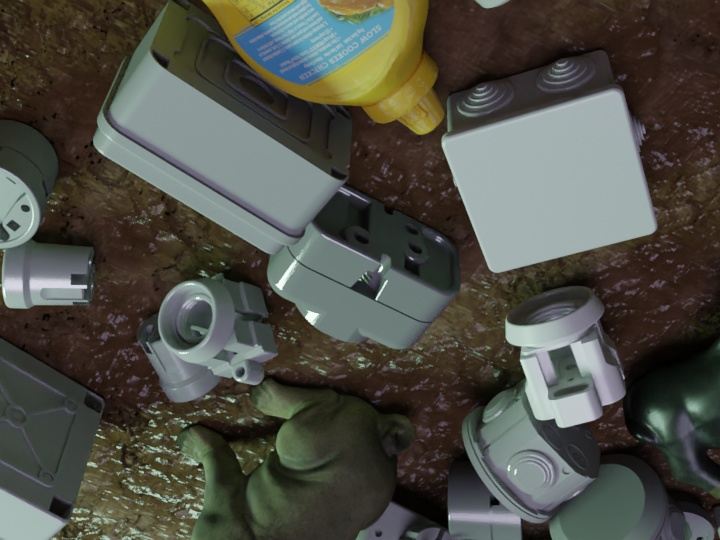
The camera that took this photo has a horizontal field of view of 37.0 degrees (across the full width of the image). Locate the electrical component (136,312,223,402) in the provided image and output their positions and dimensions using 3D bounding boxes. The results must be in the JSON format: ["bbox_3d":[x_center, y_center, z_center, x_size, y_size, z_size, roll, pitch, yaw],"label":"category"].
[{"bbox_3d":[-0.110,0.050,0.653,0.040,0.040,0.046,-17,119,16],"label":"electrical component"}]

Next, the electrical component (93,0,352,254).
[{"bbox_3d":[-0.065,-0.069,0.528,0.113,0.078,0.057,32,121,-20],"label":"electrical component"}]

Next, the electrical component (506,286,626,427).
[{"bbox_3d":[0.117,0.045,0.614,0.058,0.078,0.057,-17,105,16],"label":"electrical component"}]

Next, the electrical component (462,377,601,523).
[{"bbox_3d":[0.106,0.109,0.660,0.080,0.080,0.051,36,117,-23],"label":"electrical component"}]

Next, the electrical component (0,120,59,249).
[{"bbox_3d":[-0.192,-0.047,0.573,0.055,0.047,0.055,2,129,2],"label":"electrical component"}]

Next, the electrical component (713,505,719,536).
[{"bbox_3d":[0.291,0.188,0.731,0.077,0.047,0.065,-20,125,18],"label":"electrical component"}]

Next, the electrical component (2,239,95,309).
[{"bbox_3d":[-0.178,0.003,0.619,0.046,0.040,0.040,2,129,-6],"label":"electrical component"}]

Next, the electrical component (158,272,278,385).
[{"bbox_3d":[-0.082,0.031,0.616,0.048,0.066,0.055,-26,156,22],"label":"electrical component"}]

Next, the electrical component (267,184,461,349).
[{"bbox_3d":[0.000,0.000,0.594,0.095,0.053,0.059,26,126,-16],"label":"electrical component"}]

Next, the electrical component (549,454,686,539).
[{"bbox_3d":[0.169,0.165,0.701,0.080,0.080,0.051,-28,127,24],"label":"electrical component"}]

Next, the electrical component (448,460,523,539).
[{"bbox_3d":[0.083,0.152,0.712,0.047,0.055,0.055,-1,129,9],"label":"electrical component"}]

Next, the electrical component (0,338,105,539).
[{"bbox_3d":[-0.224,0.104,0.658,0.109,0.108,0.056,36,120,-23],"label":"electrical component"}]

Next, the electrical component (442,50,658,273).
[{"bbox_3d":[0.096,-0.055,0.547,0.100,0.048,0.099,-15,126,15],"label":"electrical component"}]

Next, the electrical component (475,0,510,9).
[{"bbox_3d":[0.073,-0.181,0.445,0.074,0.052,0.138,35,123,-22],"label":"electrical component"}]

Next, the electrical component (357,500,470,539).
[{"bbox_3d":[0.040,0.191,0.728,0.083,0.047,0.076,31,162,-20],"label":"electrical component"}]
